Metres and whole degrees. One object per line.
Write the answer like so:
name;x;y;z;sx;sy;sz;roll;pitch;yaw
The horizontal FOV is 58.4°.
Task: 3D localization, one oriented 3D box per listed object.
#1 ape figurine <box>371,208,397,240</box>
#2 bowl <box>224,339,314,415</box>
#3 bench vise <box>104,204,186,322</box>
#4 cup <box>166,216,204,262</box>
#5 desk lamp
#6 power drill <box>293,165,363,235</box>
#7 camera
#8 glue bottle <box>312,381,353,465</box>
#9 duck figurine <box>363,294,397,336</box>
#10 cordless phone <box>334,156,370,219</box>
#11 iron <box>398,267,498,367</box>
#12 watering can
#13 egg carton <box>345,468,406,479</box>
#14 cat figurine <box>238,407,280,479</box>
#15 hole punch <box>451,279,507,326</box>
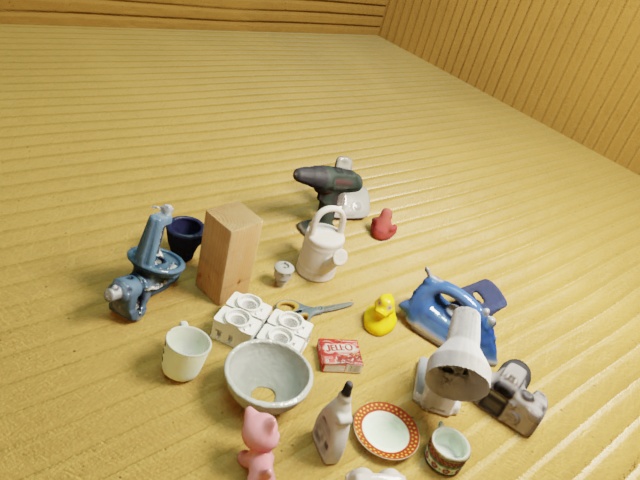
ape figurine;0.186;-0.051;1.648;0.077;0.092;0.076;31;36;21
bowl;-0.101;0.268;1.071;0.167;0.075;0.167;11;33;-7
bench vise;-0.342;0.047;1.159;0.121;0.220;0.207;15;33;-2
cup;-0.306;0.008;1.348;0.117;0.095;0.092;18;33;3
desk lamp;0.258;0.248;1.128;0.118;0.213;0.203;18;33;3
power drill;0.007;-0.111;1.553;0.230;0.208;0.075;-13;43;-36
camera;0.414;0.312;1.206;0.142;0.101;0.137;32;36;23
glue bottle;0.030;0.305;0.984;0.037;0.173;0.078;-1;37;-24
duck figurine;0.148;0.161;1.326;0.077;0.086;0.105;25;34;13
cordless phone;0.088;-0.154;1.673;0.148;0.185;0.094;-1;37;-24
iron;0.321;0.173;1.332;0.257;0.141;0.119;31;36;21
watering can;0.015;0.005;1.399;0.172;0.194;0.101;38;39;30
egg carton;0.097;0.437;0.913;0.107;0.069;0.150;7;34;-13
cat figurine;-0.095;0.340;0.930;0.067;0.118;0.127;5;35;-17
hole punch;0.397;0.158;1.433;0.101;0.091;0.108;0;37;-24
